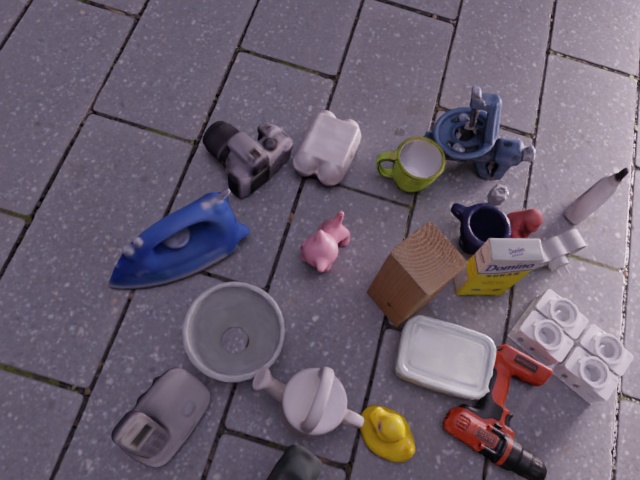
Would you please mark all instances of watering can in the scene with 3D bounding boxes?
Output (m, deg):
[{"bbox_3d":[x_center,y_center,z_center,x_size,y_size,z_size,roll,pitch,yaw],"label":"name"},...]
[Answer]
[{"bbox_3d":[-0.017,0.247,0.875,0.173,0.194,0.101,2,68,-6],"label":"watering can"}]

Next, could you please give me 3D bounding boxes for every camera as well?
[{"bbox_3d":[-0.143,-0.177,1.081,0.136,0.101,0.143,42,69,10],"label":"camera"}]

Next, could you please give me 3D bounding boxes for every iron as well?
[{"bbox_3d":[-0.252,-0.004,0.975,0.259,0.141,0.118,-31,75,-18],"label":"iron"}]

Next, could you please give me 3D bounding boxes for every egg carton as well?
[{"bbox_3d":[0.016,-0.180,1.120,0.107,0.069,0.150,21,67,2],"label":"egg carton"}]

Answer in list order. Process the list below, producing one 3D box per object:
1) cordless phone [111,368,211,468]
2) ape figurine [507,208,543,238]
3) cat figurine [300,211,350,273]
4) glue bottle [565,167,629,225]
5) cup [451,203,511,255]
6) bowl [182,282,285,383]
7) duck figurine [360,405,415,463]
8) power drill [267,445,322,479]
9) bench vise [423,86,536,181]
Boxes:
[{"bbox_3d":[-0.237,0.256,0.848,0.094,0.185,0.148,31,68,6],"label":"cordless phone"},{"bbox_3d":[0.393,-0.029,1.095,0.078,0.092,0.076,-25,73,-16],"label":"ape figurine"},{"bbox_3d":[0.009,0.004,1.018,0.067,0.118,0.128,30,68,6],"label":"cat figurine"},{"bbox_3d":[0.537,-0.093,1.096,0.037,0.173,0.078,41,69,10],"label":"glue bottle"},{"bbox_3d":[0.286,-0.017,1.075,0.117,0.095,0.092,34,68,7],"label":"cup"},{"bbox_3d":[-0.143,0.159,0.959,0.167,0.075,0.167,3,68,-6],"label":"bowl"},{"bbox_3d":[0.114,0.311,0.925,0.078,0.086,0.104,-41,78,-20],"label":"duck figurine"},{"bbox_3d":[-0.078,0.401,0.797,0.075,0.208,0.230,30,68,6],"label":"power drill"},{"bbox_3d":[0.317,-0.213,1.090,0.207,0.219,0.121,0,68,-7],"label":"bench vise"}]
